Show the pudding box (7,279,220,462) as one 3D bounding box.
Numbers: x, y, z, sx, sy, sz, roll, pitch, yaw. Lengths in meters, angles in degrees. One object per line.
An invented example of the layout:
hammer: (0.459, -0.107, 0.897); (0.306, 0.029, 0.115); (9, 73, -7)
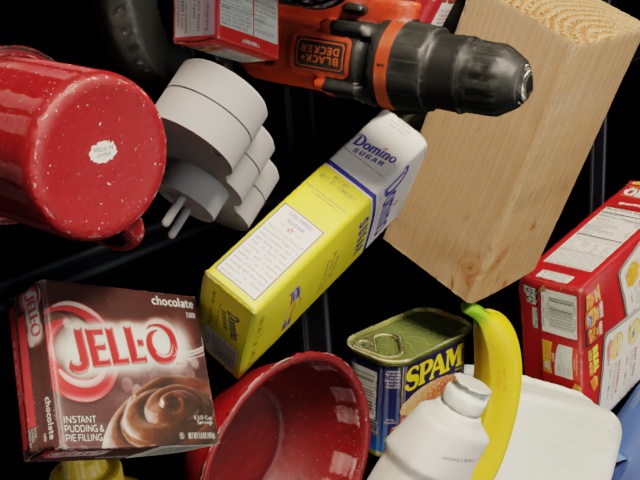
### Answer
pudding box: (-0.112, 0.073, 0.585); (0.113, 0.039, 0.090); (12, 61, -51)

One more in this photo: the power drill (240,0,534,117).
power drill: (0.041, -0.167, 0.595); (0.057, 0.185, 0.188); (-16, 116, -60)

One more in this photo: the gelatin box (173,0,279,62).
gelatin box: (-0.050, -0.145, 0.573); (0.073, 0.030, 0.089); (-3, 92, -67)

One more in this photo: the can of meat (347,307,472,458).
can of meat: (0.067, 0.108, 0.811); (0.101, 0.058, 0.084); (-18, 118, -43)

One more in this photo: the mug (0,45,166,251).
mug: (-0.126, -0.037, 0.531); (0.093, 0.082, 0.117); (-49, 133, -27)

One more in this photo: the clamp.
clamp: (-0.101, -0.143, 0.546); (0.164, 0.036, 0.210); (-62, 144, -37)

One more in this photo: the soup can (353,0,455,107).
soup can: (0.043, -0.143, 0.674); (0.068, 0.069, 0.102); (-1, 126, -48)

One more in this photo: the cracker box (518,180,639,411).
cracker box: (0.274, 0.061, 1.018); (0.213, 0.072, 0.164); (-34, 126, -39)

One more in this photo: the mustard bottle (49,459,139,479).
mustard bottle: (-0.123, 0.197, 0.623); (0.096, 0.058, 0.191); (-28, 121, -41)

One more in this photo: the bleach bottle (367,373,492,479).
bleach bottle: (0.062, 0.211, 0.777); (0.102, 0.068, 0.251); (10, 110, -44)

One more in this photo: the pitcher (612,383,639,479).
pitcher: (0.286, 0.257, 1.011); (0.243, 0.145, 0.149); (-59, 168, 0)

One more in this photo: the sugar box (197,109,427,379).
sugar box: (-0.004, 0.001, 0.678); (0.176, 0.048, 0.093); (-42, 164, -29)

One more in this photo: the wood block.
wood block: (0.131, -0.071, 0.747); (0.090, 0.091, 0.206); (-22, 139, -43)

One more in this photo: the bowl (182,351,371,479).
bowl: (-0.038, 0.145, 0.705); (0.161, 0.055, 0.162); (-17, 114, -45)

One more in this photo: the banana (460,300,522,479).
banana: (0.120, 0.133, 0.813); (0.069, 0.037, 0.198); (-2, 107, -25)
